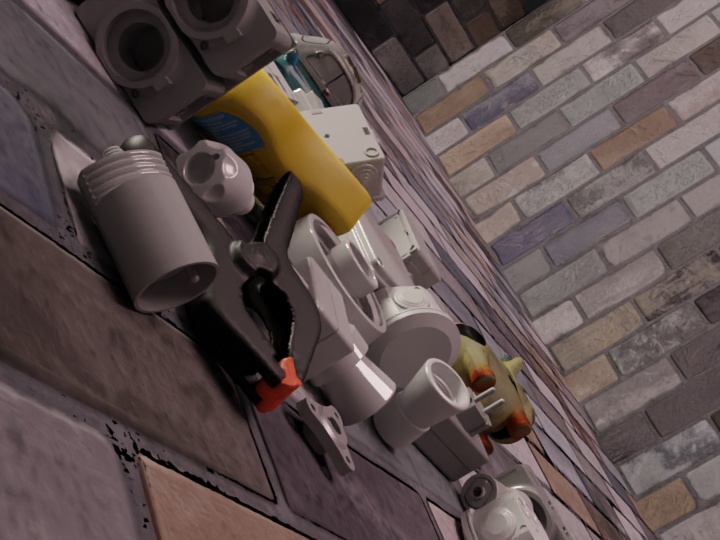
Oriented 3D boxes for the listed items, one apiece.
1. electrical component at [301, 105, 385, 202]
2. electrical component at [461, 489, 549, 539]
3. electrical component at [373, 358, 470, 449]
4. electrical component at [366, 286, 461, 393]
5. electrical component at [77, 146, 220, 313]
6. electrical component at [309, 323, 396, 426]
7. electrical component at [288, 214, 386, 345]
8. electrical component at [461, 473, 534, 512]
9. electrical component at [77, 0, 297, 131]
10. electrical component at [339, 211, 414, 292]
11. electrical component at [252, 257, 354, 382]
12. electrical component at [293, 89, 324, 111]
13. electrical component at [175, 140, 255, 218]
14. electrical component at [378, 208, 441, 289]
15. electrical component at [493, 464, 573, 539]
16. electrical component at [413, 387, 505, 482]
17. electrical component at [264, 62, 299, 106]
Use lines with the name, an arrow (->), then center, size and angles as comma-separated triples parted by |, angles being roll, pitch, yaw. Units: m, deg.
electrical component -> -0.030, -0.101, 0.957 | 0.048, 0.100, 0.099 | 94, -20, -44
electrical component -> 0.117, 0.215, 0.838 | 0.080, 0.051, 0.080 | 56, 9, -14
electrical component -> 0.042, 0.100, 0.779 | 0.044, 0.065, 0.044 | 37, 27, -23
electrical component -> 0.036, 0.054, 0.857 | 0.080, 0.080, 0.051 | 50, 7, -39
electrical component -> -0.104, -0.025, 0.516 | 0.081, 0.043, 0.043 | 61, 10, 19
electrical component -> -0.010, 0.066, 0.695 | 0.055, 0.045, 0.045 | 55, 10, -11
electrical component -> -0.023, 0.011, 0.756 | 0.108, 0.060, 0.108 | 55, 10, -15
electrical component -> 0.114, 0.198, 0.911 | 0.065, 0.044, 0.044 | 41, 19, -45
electrical component -> -0.140, -0.199, 0.702 | 0.186, 0.105, 0.060 | 58, 10, 0
electrical component -> 0.000, 0.000, 0.916 | 0.108, 0.056, 0.108 | 47, 14, -47
electrical component -> -0.046, 0.018, 0.654 | 0.076, 0.047, 0.065 | 52, 11, -28
electrical component -> -0.047, -0.121, 1.050 | 0.096, 0.061, 0.062 | 61, 10, 20
electrical component -> -0.088, -0.053, 0.685 | 0.043, 0.043, 0.062 | 62, 10, 25
electrical component -> 0.042, -0.006, 1.133 | 0.061, 0.062, 0.096 | 51, 12, -36
electrical component -> 0.149, 0.224, 0.969 | 0.089, 0.050, 0.056 | 61, 10, 17
electrical component -> 0.083, 0.122, 0.889 | 0.083, 0.076, 0.047 | 49, 13, -41
electrical component -> -0.098, -0.164, 0.963 | 0.055, 0.050, 0.089 | 58, 10, 1
